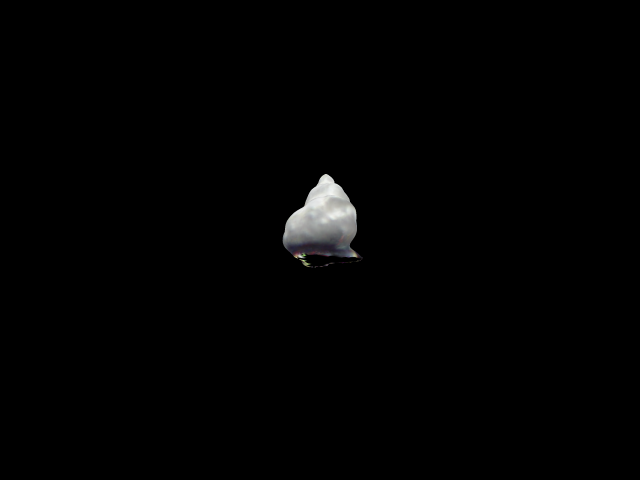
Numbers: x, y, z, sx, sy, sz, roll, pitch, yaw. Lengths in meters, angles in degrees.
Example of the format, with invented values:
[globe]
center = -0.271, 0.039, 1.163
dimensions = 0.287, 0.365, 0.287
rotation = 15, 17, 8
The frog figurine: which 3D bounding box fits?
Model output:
[frog figurine]
center = 0.003, -0.043, 0.850
dimensions = 0.122, 0.162, 0.136
rotation = 12, -21, -31
